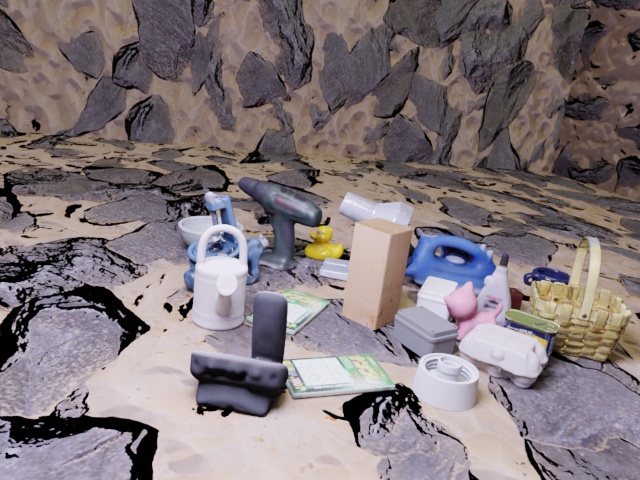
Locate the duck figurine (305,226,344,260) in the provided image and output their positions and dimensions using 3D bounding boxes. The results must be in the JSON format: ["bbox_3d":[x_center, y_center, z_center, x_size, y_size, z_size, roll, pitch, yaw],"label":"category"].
[{"bbox_3d":[0.014,0.006,1.548,0.104,0.086,0.077,8,17,2],"label":"duck figurine"}]

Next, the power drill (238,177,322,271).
[{"bbox_3d":[-0.110,-0.039,1.430,0.229,0.208,0.076,13,18,18],"label":"power drill"}]

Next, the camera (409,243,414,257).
[{"bbox_3d":[0.186,0.027,1.524,0.137,0.101,0.142,0,19,-21],"label":"camera"}]

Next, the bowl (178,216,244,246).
[{"bbox_3d":[-0.283,-0.005,1.479,0.167,0.075,0.167,7,17,-2],"label":"bowl"}]

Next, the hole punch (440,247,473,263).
[{"bbox_3d":[0.381,0.039,1.583,0.108,0.091,0.101,23,23,40],"label":"hole punch"}]

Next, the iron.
[{"bbox_3d":[0.345,0.055,1.433,0.258,0.141,0.119,9,17,5],"label":"iron"}]

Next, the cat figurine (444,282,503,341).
[{"bbox_3d":[0.309,0.145,1.169,0.127,0.118,0.067,9,17,4],"label":"cat figurine"}]

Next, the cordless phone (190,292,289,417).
[{"bbox_3d":[-0.115,0.154,0.852,0.147,0.185,0.094,7,17,0],"label":"cordless phone"}]

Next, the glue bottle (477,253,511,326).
[{"bbox_3d":[0.375,0.110,1.217,0.078,0.173,0.037,13,18,19],"label":"glue bottle"}]

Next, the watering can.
[{"bbox_3d":[-0.184,0.067,1.085,0.101,0.194,0.172,-6,22,-37],"label":"watering can"}]

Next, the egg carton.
[{"bbox_3d":[0.336,0.210,1.055,0.149,0.069,0.107,17,20,30],"label":"egg carton"}]

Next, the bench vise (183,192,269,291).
[{"bbox_3d":[-0.208,-0.006,1.266,0.121,0.220,0.208,15,19,24],"label":"bench vise"}]

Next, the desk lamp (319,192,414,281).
[{"bbox_3d":[0.114,-0.004,1.405,0.203,0.213,0.118,9,17,6],"label":"desk lamp"}]

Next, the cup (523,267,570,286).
[{"bbox_3d":[0.536,0.123,1.374,0.118,0.095,0.091,3,18,-13],"label":"cup"}]
